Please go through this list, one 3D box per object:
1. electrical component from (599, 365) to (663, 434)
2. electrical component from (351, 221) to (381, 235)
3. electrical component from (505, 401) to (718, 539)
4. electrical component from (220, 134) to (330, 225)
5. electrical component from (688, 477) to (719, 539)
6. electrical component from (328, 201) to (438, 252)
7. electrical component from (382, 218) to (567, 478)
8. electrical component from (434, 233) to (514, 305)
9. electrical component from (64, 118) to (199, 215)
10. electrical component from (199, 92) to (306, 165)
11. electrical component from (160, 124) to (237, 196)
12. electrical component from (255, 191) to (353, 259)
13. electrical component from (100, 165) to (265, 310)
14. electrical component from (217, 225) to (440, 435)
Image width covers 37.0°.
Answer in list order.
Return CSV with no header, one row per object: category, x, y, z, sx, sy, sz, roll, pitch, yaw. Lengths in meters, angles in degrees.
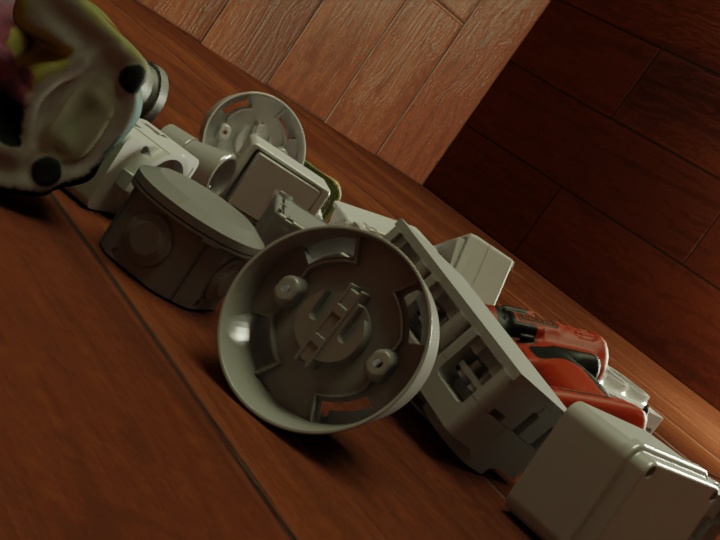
electrical component,0.215,0.119,1.022,0.150,0.061,0.089,26,12,-49
electrical component,0.000,0.000,0.838,0.042,0.063,0.081,31,8,-33
electrical component,0.148,0.131,0.619,0.113,0.078,0.057,26,9,-48
electrical component,-0.071,-0.065,0.935,0.096,0.061,0.061,33,8,-15
electrical component,0.237,0.176,0.792,0.078,0.057,0.058,29,10,-39
electrical component,0.015,-0.020,1.009,0.100,0.048,0.099,18,13,-16
electrical component,0.058,0.051,0.679,0.089,0.062,0.150,40,11,-47
electrical component,0.089,0.020,1.006,0.061,0.096,0.062,32,-21,-17
electrical component,-0.145,-0.064,0.665,0.056,0.050,0.089,37,9,17
electrical component,-0.102,-0.117,1.003,0.099,0.099,0.064,32,2,-22
electrical component,-0.140,-0.091,0.887,0.065,0.044,0.044,32,7,14
electrical component,-0.044,-0.006,0.700,0.062,0.061,0.096,32,8,-10
electrical component,-0.097,-0.018,0.588,0.080,0.051,0.080,34,8,-5
electrical component,-0.012,0.029,0.513,0.099,0.099,0.064,37,2,18
